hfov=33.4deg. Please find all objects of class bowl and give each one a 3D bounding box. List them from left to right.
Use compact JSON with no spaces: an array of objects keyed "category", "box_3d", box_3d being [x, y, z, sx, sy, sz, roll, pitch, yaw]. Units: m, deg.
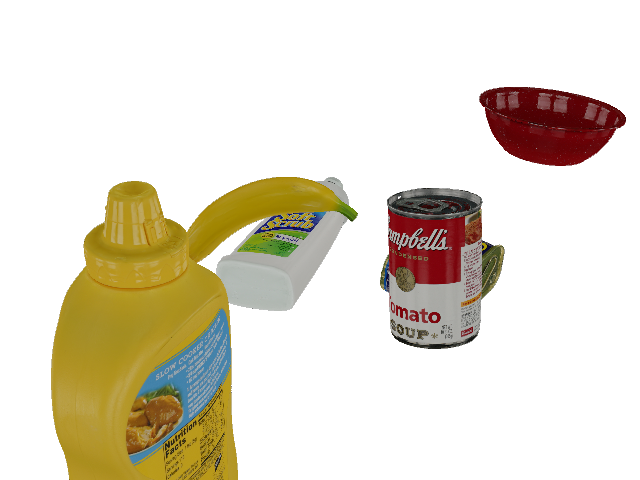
[{"category":"bowl","box_3d":[0.253,-0.124,1.188,0.162,0.055,0.162,5,23,-2]}]

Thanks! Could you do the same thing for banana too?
[{"category":"banana","box_3d":[-0.066,-0.024,1.060,0.198,0.069,0.037,-14,21,23]}]

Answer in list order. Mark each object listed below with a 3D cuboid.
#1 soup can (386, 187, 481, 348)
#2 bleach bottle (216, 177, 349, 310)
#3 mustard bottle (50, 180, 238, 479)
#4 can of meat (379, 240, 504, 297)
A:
[{"category":"soup can","box_3d":[0.083,0.019,0.776,0.068,0.102,0.068,-2,19,0]},{"category":"bleach bottle","box_3d":[-0.033,-0.009,1.336,0.103,0.068,0.250,8,34,19]},{"category":"mustard bottle","box_3d":[-0.073,0.065,0.452,0.058,0.192,0.096,14,31,24]},{"category":"can of meat","box_3d":[0.121,0.028,1.066,0.084,0.057,0.101,27,45,28]}]
